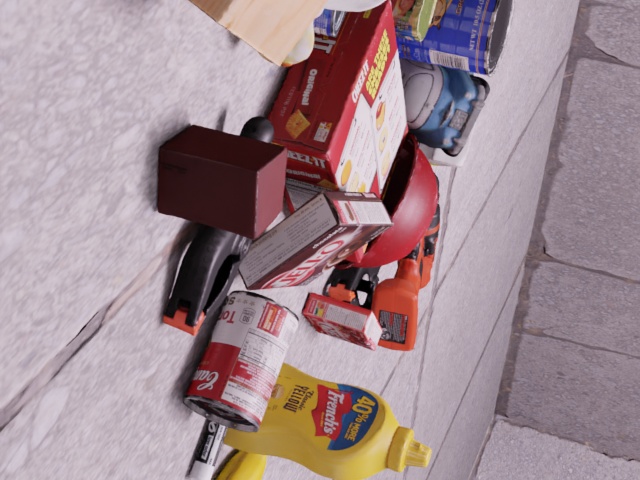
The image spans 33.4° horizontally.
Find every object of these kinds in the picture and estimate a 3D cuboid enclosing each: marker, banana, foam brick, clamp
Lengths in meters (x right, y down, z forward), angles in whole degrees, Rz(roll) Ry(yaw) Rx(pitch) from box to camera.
[{"bbox_3d":[-0.088,0.158,0.961,0.020,0.020,0.121,55,52,-69],"label":"marker"},{"bbox_3d":[-0.091,0.262,1.015,0.197,0.037,0.070,-57,155,-47],"label":"banana"},{"bbox_3d":[-0.068,-0.042,0.744,0.051,0.078,0.053,-45,147,-56],"label":"foam brick"},{"bbox_3d":[0.052,0.065,1.303,0.209,0.036,0.164,-29,127,-69],"label":"clamp"},{"bbox_3d":[-0.072,-0.011,0.826,0.120,0.039,0.171,81,29,-54],"label":"clamp"}]

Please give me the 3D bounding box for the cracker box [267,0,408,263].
[{"bbox_3d":[0.020,-0.100,0.995,0.213,0.072,0.164,70,38,-62],"label":"cracker box"}]

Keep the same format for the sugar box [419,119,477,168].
[{"bbox_3d":[0.137,-0.135,1.264,0.176,0.048,0.093,-152,-104,-76],"label":"sugar box"}]

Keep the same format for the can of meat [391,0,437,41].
[{"bbox_3d":[0.067,-0.241,0.995,0.057,0.084,0.102,5,100,-74],"label":"can of meat"}]

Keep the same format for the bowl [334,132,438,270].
[{"bbox_3d":[0.076,-0.031,1.122,0.162,0.055,0.162,-53,-160,28],"label":"bowl"}]

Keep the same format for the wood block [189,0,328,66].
[{"bbox_3d":[-0.009,-0.219,0.615,0.206,0.091,0.090,-52,159,8],"label":"wood block"}]

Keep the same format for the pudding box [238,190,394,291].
[{"bbox_3d":[-0.006,0.001,0.916,0.114,0.039,0.089,-38,162,28],"label":"pudding box"}]

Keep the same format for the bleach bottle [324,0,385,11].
[{"bbox_3d":[0.005,-0.288,0.724,0.068,0.102,0.251,-14,-107,63],"label":"bleach bottle"}]

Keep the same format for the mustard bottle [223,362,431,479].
[{"bbox_3d":[0.009,0.173,0.988,0.096,0.192,0.058,-56,155,-47],"label":"mustard bottle"}]

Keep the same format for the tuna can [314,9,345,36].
[{"bbox_3d":[0.006,-0.213,0.882,0.086,0.034,0.086,15,89,-85],"label":"tuna can"}]

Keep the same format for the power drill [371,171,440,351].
[{"bbox_3d":[0.109,0.028,1.303,0.187,0.057,0.184,-66,161,-48],"label":"power drill"}]

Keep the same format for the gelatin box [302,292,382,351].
[{"bbox_3d":[0.026,0.092,1.182,0.089,0.073,0.030,60,49,-69],"label":"gelatin box"}]

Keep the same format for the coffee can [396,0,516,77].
[{"bbox_3d":[0.114,-0.227,1.065,0.102,0.140,0.103,15,90,-73],"label":"coffee can"}]

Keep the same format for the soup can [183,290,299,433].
[{"bbox_3d":[-0.065,0.102,0.900,0.068,0.068,0.102,71,37,-63],"label":"soup can"}]
